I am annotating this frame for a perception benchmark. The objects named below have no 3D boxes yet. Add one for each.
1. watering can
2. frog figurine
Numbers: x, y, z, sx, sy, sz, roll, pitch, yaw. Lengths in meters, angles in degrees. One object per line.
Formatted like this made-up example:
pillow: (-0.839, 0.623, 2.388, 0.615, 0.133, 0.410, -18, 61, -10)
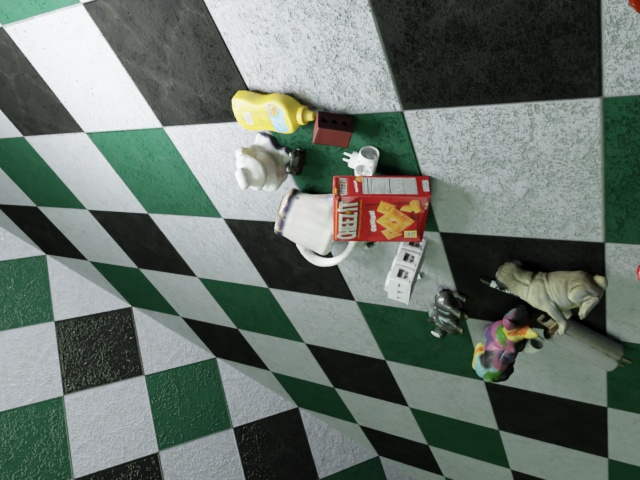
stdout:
watering can: (0.004, -0.066, 1.320, 0.224, 0.106, 0.339, 25, 133, 4)
frog figurine: (-0.150, -0.166, 1.242, 0.122, 0.163, 0.135, -14, 127, 46)
